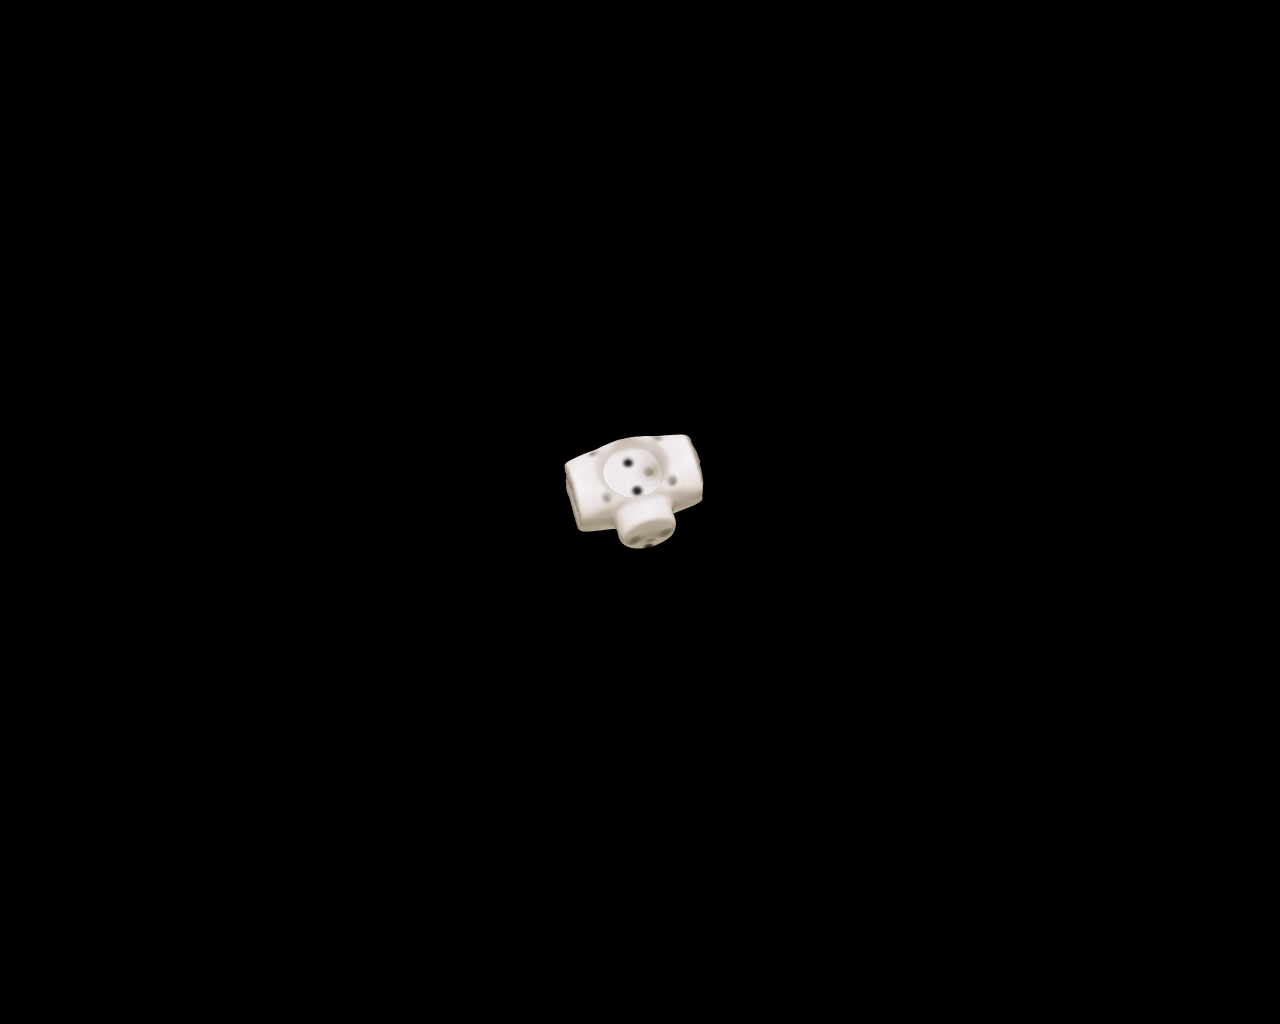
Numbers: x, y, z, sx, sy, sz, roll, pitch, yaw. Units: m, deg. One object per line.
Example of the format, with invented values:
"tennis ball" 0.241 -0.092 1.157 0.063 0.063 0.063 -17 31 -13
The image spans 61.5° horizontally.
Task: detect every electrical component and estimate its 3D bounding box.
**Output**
"electrical component" 0.001 -0.003 0.650 0.077 0.079 0.044 -14 -26 -7
